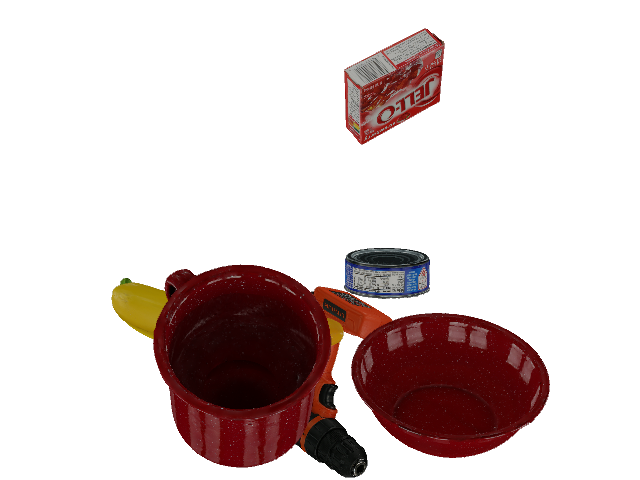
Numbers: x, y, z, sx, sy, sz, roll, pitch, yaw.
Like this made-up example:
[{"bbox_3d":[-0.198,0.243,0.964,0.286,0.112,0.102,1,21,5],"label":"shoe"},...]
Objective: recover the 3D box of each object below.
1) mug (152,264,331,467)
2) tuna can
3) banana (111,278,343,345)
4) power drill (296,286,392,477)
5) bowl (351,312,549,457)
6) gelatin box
[{"bbox_3d":[-0.051,0.066,0.594,0.093,0.117,0.081,-33,-26,-24],"label":"mug"},{"bbox_3d":[0.066,0.032,1.064,0.086,0.034,0.086,0,11,0],"label":"tuna can"},{"bbox_3d":[-0.084,0.058,0.806,0.198,0.037,0.069,12,31,20],"label":"banana"},{"bbox_3d":[0.015,0.161,1.248,0.057,0.188,0.185,15,10,-43],"label":"power drill"},{"bbox_3d":[0.105,0.128,0.885,0.162,0.055,0.162,1,33,-1],"label":"bowl"},{"bbox_3d":[0.064,-0.133,0.922,0.089,0.030,0.073,-29,-31,-17],"label":"gelatin box"}]
